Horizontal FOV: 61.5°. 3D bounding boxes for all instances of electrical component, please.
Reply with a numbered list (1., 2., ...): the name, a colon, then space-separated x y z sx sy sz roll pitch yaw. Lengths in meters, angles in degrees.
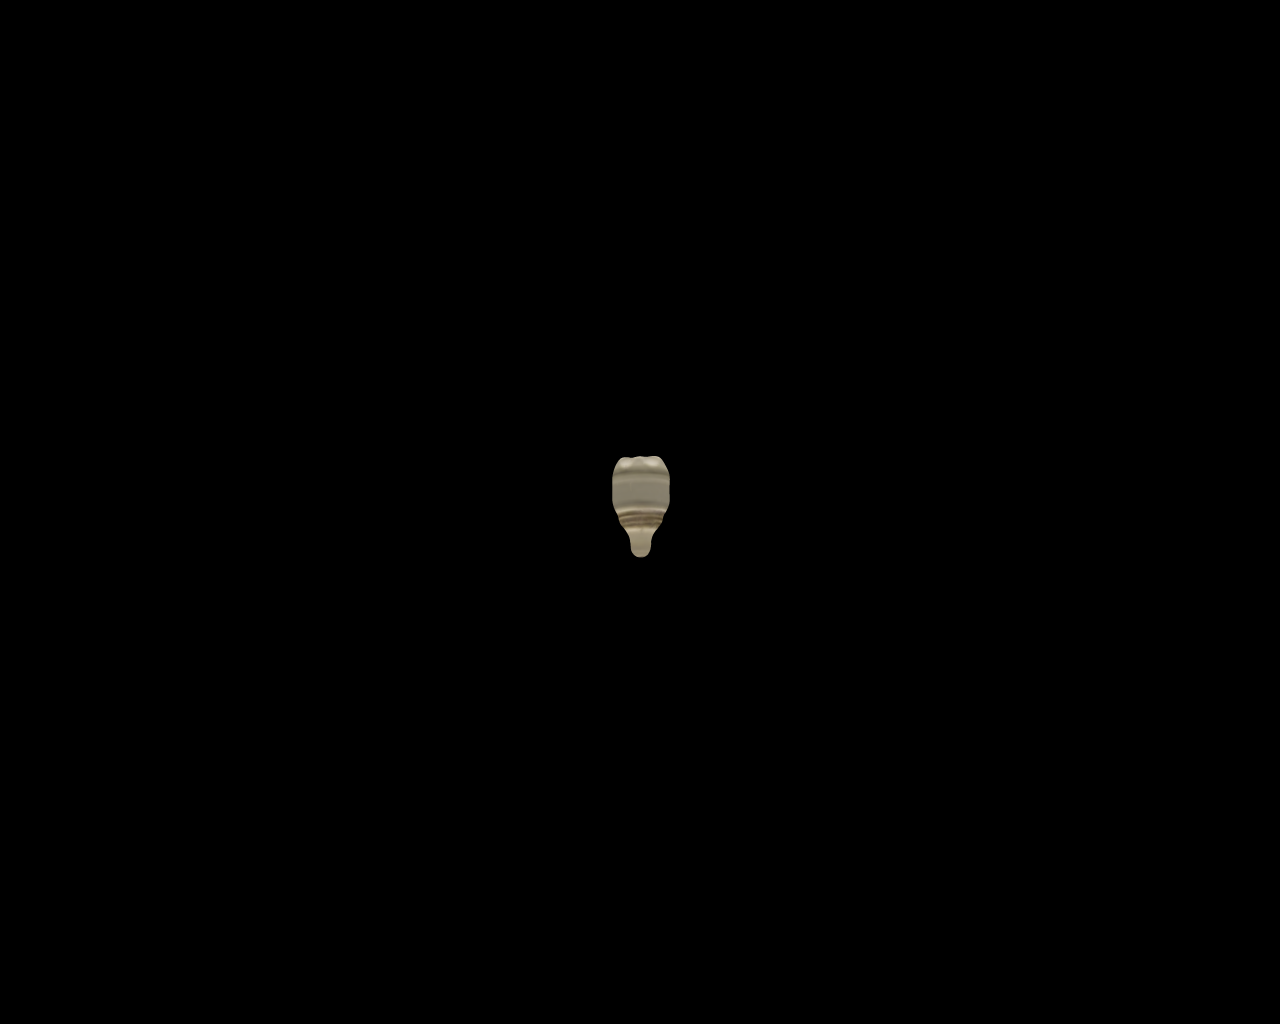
1. electrical component: 0.001 -0.003 0.650 0.035 0.061 0.035 0 -7 0
